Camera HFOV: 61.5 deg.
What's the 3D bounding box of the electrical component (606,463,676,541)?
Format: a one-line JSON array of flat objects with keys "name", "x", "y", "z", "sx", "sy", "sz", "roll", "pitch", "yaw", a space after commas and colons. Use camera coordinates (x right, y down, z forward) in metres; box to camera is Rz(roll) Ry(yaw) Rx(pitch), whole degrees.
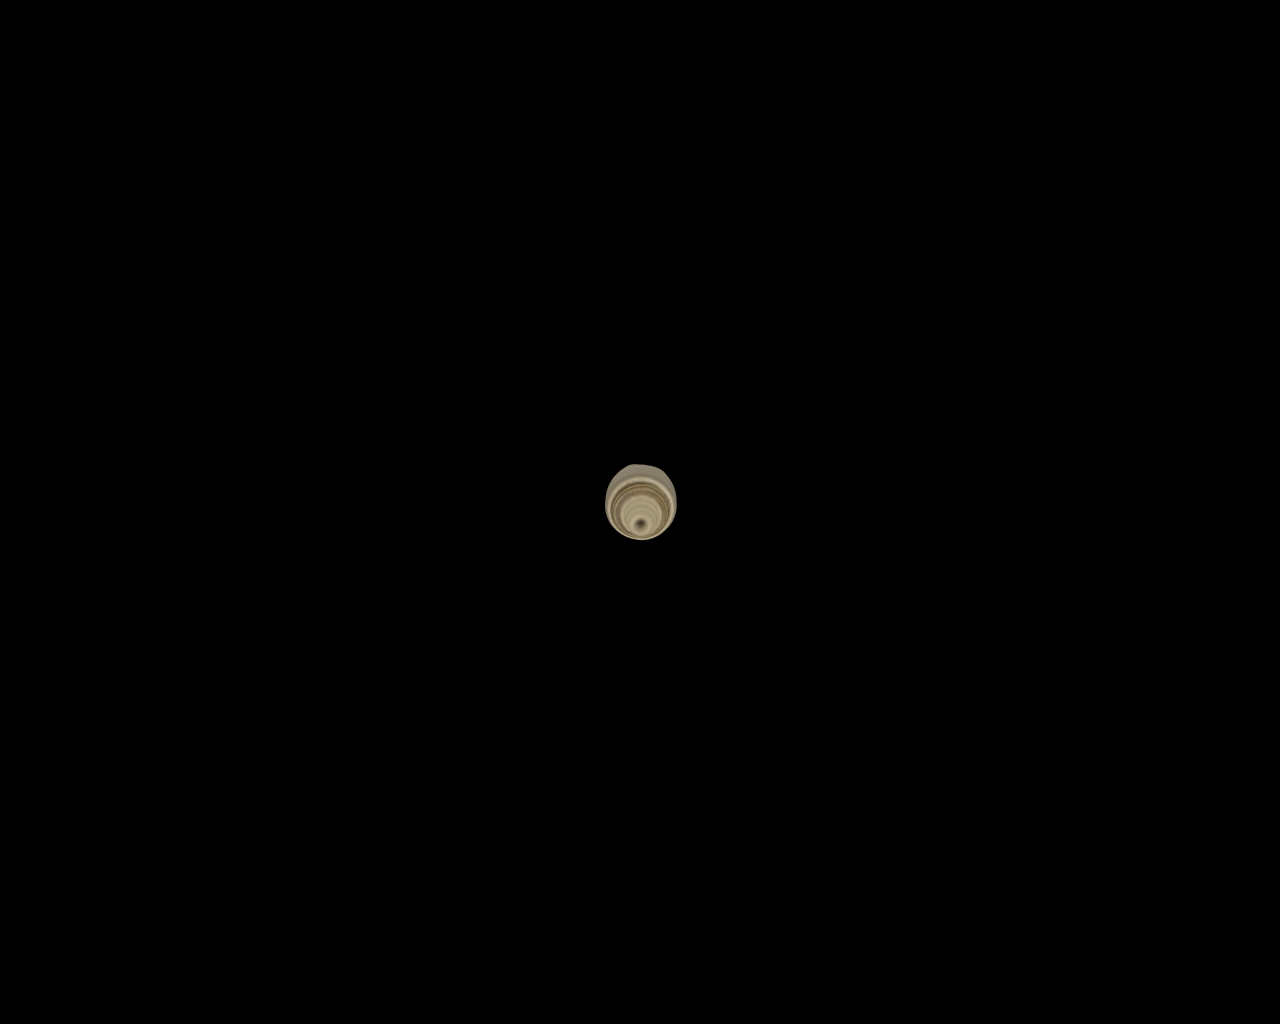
[{"name": "electrical component", "x": 0.001, "y": -0.003, "z": 0.650, "sx": 0.043, "sy": 0.043, "sz": 0.062, "roll": 0, "pitch": 20, "yaw": 0}]
